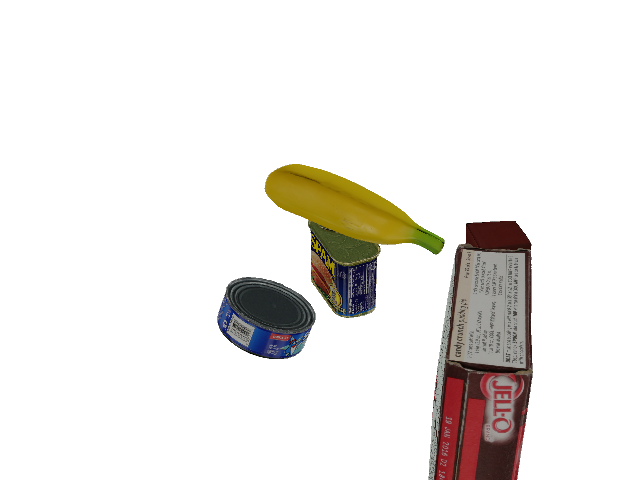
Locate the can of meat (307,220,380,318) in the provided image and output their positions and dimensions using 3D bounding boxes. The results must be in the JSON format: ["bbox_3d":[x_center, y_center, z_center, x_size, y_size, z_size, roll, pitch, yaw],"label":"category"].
[{"bbox_3d":[0.026,0.027,1.219,0.057,0.084,0.102,-15,38,-18],"label":"can of meat"}]

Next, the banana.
[{"bbox_3d":[0.003,-0.027,0.792,0.069,0.037,0.198,41,-10,-38],"label":"banana"}]

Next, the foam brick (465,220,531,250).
[{"bbox_3d":[0.173,0.026,1.056,0.053,0.078,0.051,-5,28,-7],"label":"foam brick"}]

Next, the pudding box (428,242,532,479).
[{"bbox_3d":[0.071,0.064,0.470,0.039,0.090,0.113,6,26,5],"label":"pudding box"}]

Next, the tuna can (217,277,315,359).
[{"bbox_3d":[-0.050,0.071,0.974,0.086,0.034,0.086,17,25,-9],"label":"tuna can"}]
